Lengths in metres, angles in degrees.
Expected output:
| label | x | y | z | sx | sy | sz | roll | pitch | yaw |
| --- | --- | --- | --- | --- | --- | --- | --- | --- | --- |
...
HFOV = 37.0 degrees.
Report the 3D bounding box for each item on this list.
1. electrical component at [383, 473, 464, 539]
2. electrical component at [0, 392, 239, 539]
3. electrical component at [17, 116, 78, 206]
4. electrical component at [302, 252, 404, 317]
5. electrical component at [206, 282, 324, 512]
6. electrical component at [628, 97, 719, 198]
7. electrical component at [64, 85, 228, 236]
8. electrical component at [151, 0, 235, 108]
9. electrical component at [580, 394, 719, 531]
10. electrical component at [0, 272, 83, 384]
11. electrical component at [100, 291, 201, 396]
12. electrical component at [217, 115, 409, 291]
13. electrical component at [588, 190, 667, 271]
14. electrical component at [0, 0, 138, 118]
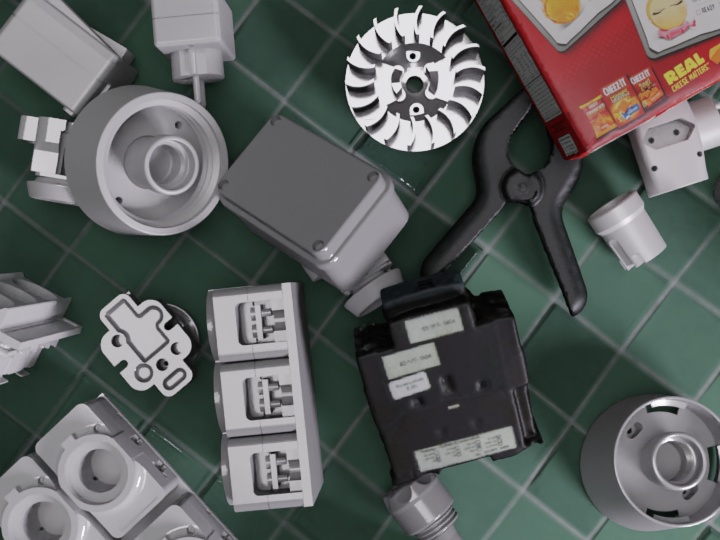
| label | x | y | z | sx | sy | sz | roll | pitch | yaw |
| --- | --- | --- | --- | --- | --- | --- | --- | --- | --- |
| electrical component | 0.050 | 0.177 | 0.774 | 0.043 | 0.043 | 0.062 | -38 | 89 | 2 |
| electrical component | -0.169 | 0.195 | 0.776 | 0.105 | 0.060 | 0.186 | -43 | 88 | 2 |
| electrical component | -0.210 | -0.077 | 0.782 | 0.078 | 0.058 | 0.057 | 9 | 89 | -5 |
| electrical component | 0.000 | 0.000 | 0.778 | 0.066 | 0.048 | 0.055 | -35 | 80 | 2 |
| electrical component | -0.067 | 0.086 | 0.757 | 0.062 | 0.089 | 0.150 | -6 | 89 | 3 |
| electrical component | 0.233 | -0.100 | 0.768 | 0.079 | 0.043 | 0.077 | -18 | 89 | 3 |
| electrical component | -0.144 | -0.075 | 0.751 | 0.108 | 0.060 | 0.108 | -6 | 101 | -34 |
| electrical component | -0.118 | -0.156 | 0.774 | 0.047 | 0.066 | 0.076 | -5 | 89 | 3 |
| electrical component | 0.214 | 0.137 | 0.768 | 0.099 | 0.064 | 0.099 | 1 | 79 | -7 |
| electrical component | -0.255 | 0.041 | 0.751 | 0.079 | 0.121 | 0.063 | 27 | 93 | 3 |
| electrical component | -0.148 | 0.052 | 0.778 | 0.058 | 0.057 | 0.078 | -40 | 88 | 2 |
| electrical component | -0.034 | -0.048 | 0.746 | 0.113 | 0.057 | 0.078 | 33 | 80 | 31 |
| electrical component | 0.193 | -0.028 | 0.772 | 0.040 | 0.040 | 0.046 | -34 | 93 | 2 |
| electrical component | -0.206 | -0.151 | 0.780 | 0.096 | 0.062 | 0.061 | 38 | 91 | 3 |
